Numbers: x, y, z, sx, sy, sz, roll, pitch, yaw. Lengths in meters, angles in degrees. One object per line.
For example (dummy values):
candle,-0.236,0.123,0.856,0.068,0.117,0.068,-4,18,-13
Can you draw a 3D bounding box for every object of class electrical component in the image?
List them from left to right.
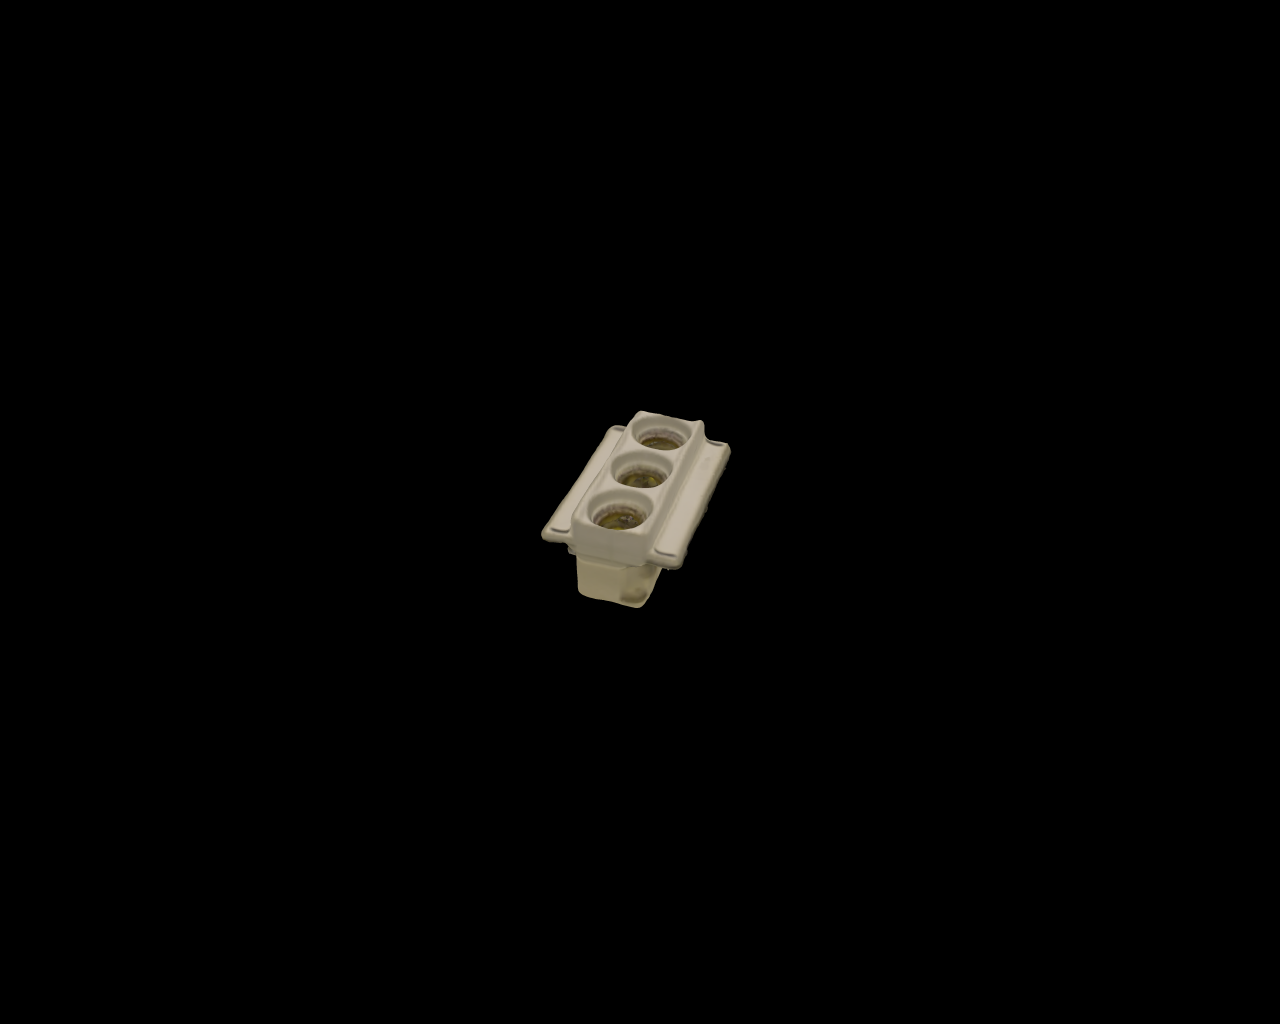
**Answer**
electrical component,0.001,-0.003,0.650,0.079,0.063,0.121,11,39,14
